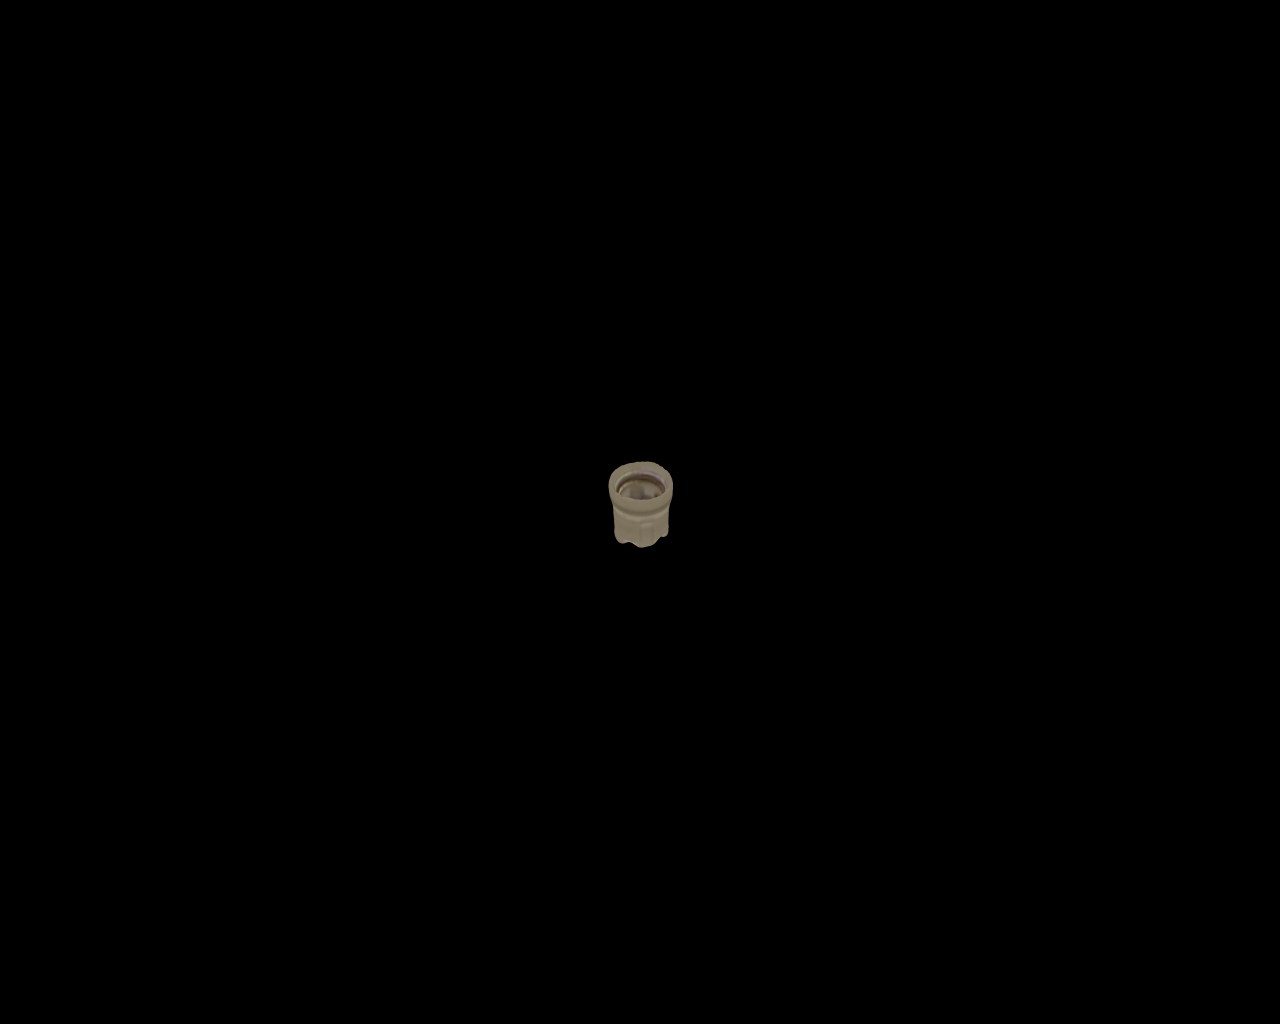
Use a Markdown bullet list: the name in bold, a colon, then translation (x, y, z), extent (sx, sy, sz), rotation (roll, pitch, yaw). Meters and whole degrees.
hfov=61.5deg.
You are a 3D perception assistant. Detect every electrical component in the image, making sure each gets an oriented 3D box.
- **electrical component**: translation (0.001, -0.003, 0.650), extent (0.040, 0.046, 0.040), rotation (0, 42, 0)
